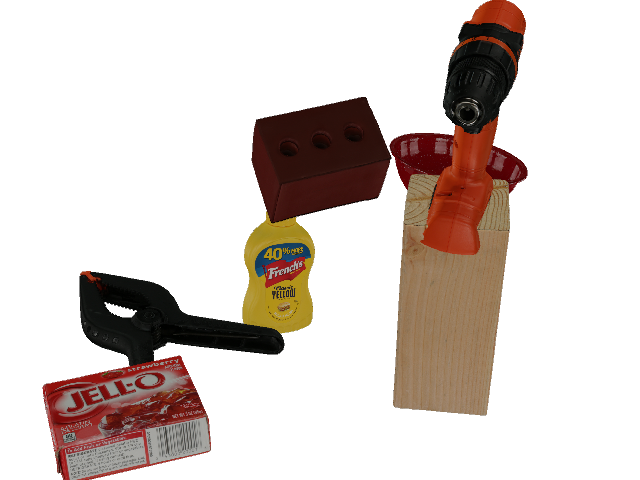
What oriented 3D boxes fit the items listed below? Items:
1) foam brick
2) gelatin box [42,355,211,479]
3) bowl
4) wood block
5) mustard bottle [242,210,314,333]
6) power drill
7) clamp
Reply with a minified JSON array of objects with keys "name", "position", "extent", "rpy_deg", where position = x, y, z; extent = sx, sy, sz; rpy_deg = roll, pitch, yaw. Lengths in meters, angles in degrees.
[{"name":"foam brick","position":[-0.002,-0.053,0.700],"extent":[0.078,0.053,0.051],"rpy_deg":[-15,-25,-13]},{"name":"gelatin box","position":[-0.117,0.105,0.640],"extent":[0.089,0.030,0.073],"rpy_deg":[-10,25,-16]},{"name":"bowl","position":[0.155,-0.072,1.238],"extent":[0.162,0.055,0.162],"rpy_deg":[8,24,-4]},{"name":"wood block","position":[0.118,0.052,0.983],"extent":[0.091,0.206,0.090],"rpy_deg":[4,33,7]},{"name":"mustard bottle","position":[-0.056,0.031,1.450],"extent":[0.096,0.192,0.058],"rpy_deg":[-5,25,-18]},{"name":"power drill","position":[0.124,-0.084,0.870],"extent":[0.057,0.188,0.184],"rpy_deg":[15,36,11]},{"name":"clamp","position":[-0.149,0.083,1.002],"extent":[0.164,0.036,0.210],"rpy_deg":[-22,42,-35]}]
